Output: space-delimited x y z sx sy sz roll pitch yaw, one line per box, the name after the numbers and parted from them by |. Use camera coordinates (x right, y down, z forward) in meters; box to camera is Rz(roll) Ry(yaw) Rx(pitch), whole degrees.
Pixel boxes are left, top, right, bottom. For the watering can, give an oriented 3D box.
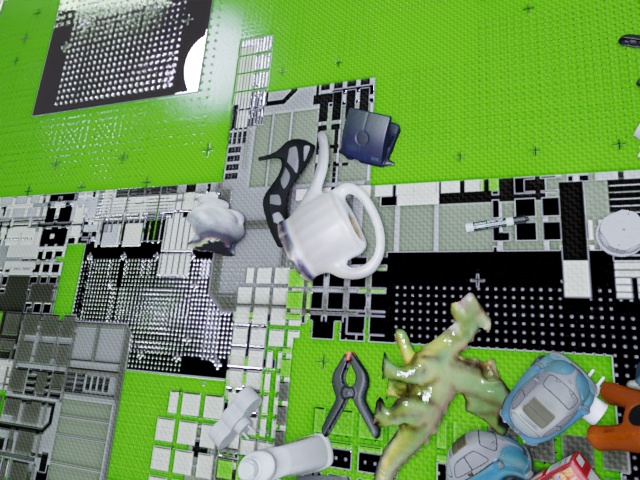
0.003 -0.057 1.138 0.223 0.103 0.353 -30 68 11 | watering can

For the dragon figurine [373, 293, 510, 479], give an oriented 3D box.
0.231 0.299 0.948 0.243 0.121 0.412 6 85 15 | dragon figurine

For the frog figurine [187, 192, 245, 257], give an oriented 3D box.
-0.249 -0.054 1.241 0.137 0.120 0.163 3 63 -10 | frog figurine
